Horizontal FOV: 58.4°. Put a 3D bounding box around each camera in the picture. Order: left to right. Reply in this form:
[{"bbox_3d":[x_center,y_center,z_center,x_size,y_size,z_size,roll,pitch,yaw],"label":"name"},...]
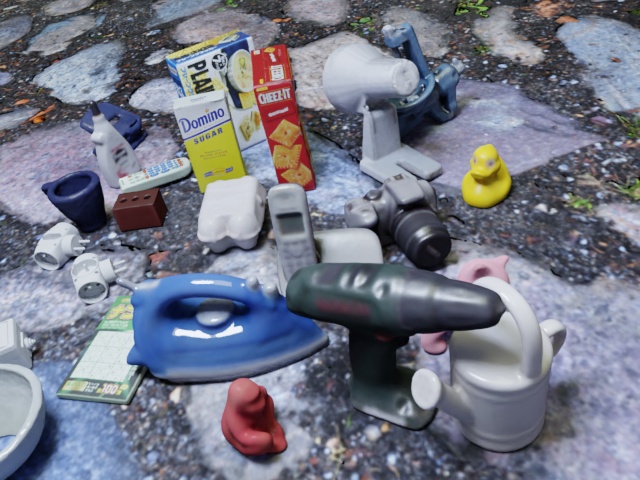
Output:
[{"bbox_3d":[0.120,-0.024,0.836,0.143,0.101,0.136,-19,40,-8],"label":"camera"}]

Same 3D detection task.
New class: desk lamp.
[{"bbox_3d":[0.108,-0.221,0.985,0.118,0.214,0.202,-31,43,-21],"label":"desk lamp"}]

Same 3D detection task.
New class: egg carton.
[{"bbox_3d":[-0.143,-0.046,0.952,0.107,0.069,0.150,-8,40,5],"label":"egg carton"}]

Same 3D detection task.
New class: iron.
[{"bbox_3d":[-0.125,0.091,0.728,0.258,0.142,0.118,-5,40,8],"label":"iron"}]

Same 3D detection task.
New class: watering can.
[{"bbox_3d":[0.175,0.123,0.573,0.100,0.194,0.173,24,52,36],"label":"watering can"}]

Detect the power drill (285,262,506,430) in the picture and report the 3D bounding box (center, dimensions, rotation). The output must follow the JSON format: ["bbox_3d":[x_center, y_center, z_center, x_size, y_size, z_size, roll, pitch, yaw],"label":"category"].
[{"bbox_3d":[0.077,0.106,0.607,0.228,0.209,0.076,12,45,26],"label":"power drill"}]

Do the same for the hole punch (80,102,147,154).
[{"bbox_3d":[-0.447,-0.246,1.250,0.101,0.091,0.109,3,42,18],"label":"hole punch"}]

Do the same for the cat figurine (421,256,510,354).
[{"bbox_3d":[0.177,0.068,0.698,0.128,0.118,0.067,-14,39,-3],"label":"cat figurine"}]

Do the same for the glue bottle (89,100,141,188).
[{"bbox_3d":[-0.408,-0.190,1.108,0.037,0.173,0.078,10,44,25],"label":"glue bottle"}]

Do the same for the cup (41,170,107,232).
[{"bbox_3d":[-0.435,-0.063,1.026,0.117,0.095,0.092,3,42,18],"label":"cup"}]

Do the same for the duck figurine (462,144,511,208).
[{"bbox_3d":[0.267,-0.113,0.918,0.077,0.086,0.105,16,47,30],"label":"duck figurine"}]

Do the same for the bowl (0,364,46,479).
[{"bbox_3d":[-0.396,0.234,0.677,0.167,0.075,0.167,-7,40,6],"label":"bowl"}]

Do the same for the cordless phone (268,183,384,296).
[{"bbox_3d":[0.007,0.003,0.766,0.147,0.185,0.094,-8,40,4],"label":"cordless phone"}]

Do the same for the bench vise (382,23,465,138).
[{"bbox_3d":[0.175,-0.315,1.075,0.121,0.220,0.208,23,51,35],"label":"bench vise"}]

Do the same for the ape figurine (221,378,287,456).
[{"bbox_3d":[-0.078,0.190,0.636,0.076,0.092,0.078,2,41,16],"label":"ape figurine"}]
